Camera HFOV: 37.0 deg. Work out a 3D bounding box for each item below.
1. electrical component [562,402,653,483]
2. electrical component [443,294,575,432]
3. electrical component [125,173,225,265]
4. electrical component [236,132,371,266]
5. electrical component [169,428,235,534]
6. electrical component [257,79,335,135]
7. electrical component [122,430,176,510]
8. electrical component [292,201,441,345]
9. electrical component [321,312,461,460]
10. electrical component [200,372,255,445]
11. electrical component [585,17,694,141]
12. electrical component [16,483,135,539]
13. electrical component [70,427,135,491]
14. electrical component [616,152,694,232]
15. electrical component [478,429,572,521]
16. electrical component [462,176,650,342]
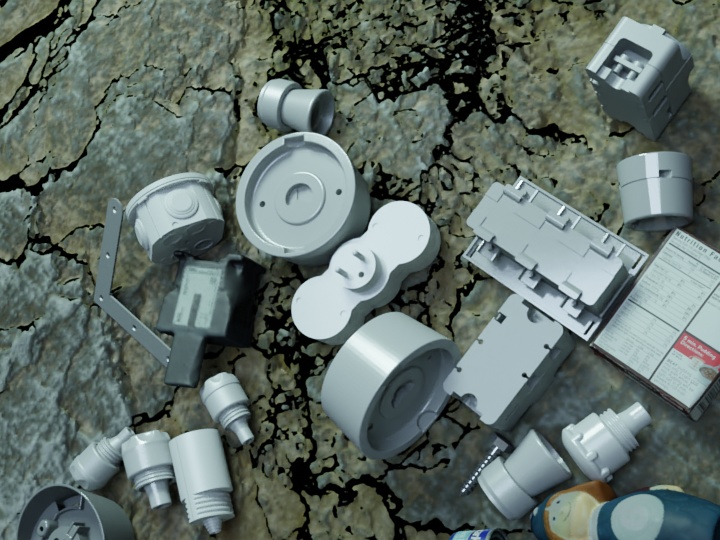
[{"bbox_3d":[0.180,0.120,0.774,0.062,0.048,0.048,-37,64,2],"label":"electrical component"},{"bbox_3d":[0.114,0.071,0.808,0.050,0.056,0.089,38,91,27],"label":"electrical component"},{"bbox_3d":[-0.160,-0.045,0.943,0.080,0.080,0.051,-31,71,11],"label":"electrical component"},{"bbox_3d":[-0.043,-0.055,0.907,0.108,0.060,0.108,-6,73,21],"label":"electrical component"},{"bbox_3d":[-0.128,0.176,0.884,0.043,0.043,0.081,-23,67,15],"label":"electrical component"},{"bbox_3d":[-0.056,-0.142,0.947,0.055,0.045,0.045,18,82,26],"label":"electrical component"},{"bbox_3d":[-0.174,0.170,0.905,0.043,0.043,0.062,-25,68,14],"label":"electrical component"},{"bbox_3d":[0.000,0.000,0.863,0.138,0.074,0.052,-44,69,5],"label":"electrical component"},{"bbox_3d":[0.019,0.083,0.818,0.060,0.108,0.108,36,90,33],"label":"electrical component"},{"bbox_3d":[-0.107,0.118,0.898,0.035,0.035,0.061,-37,67,9],"label":"electrical component"},{"bbox_3d":[0.214,-0.146,0.811,0.050,0.089,0.055,36,91,27],"label":"electrical component"},{"bbox_3d":[-0.241,0.232,0.903,0.099,0.064,0.099,-6,72,21],"label":"electrical component"},{"bbox_3d":[-0.220,0.161,0.932,0.061,0.035,0.035,-45,64,2],"label":"electrical component"},{"bbox_3d":[0.221,-0.057,0.803,0.055,0.055,0.047,-6,76,21],"label":"electrical component"},{"bbox_3d":[0.120,0.150,0.788,0.055,0.045,0.045,-41,64,7],"label":"electrical component"},{"bbox_3d":[0.144,-0.014,0.816,0.121,0.063,0.078,36,90,27],"label":"electrical component"}]
